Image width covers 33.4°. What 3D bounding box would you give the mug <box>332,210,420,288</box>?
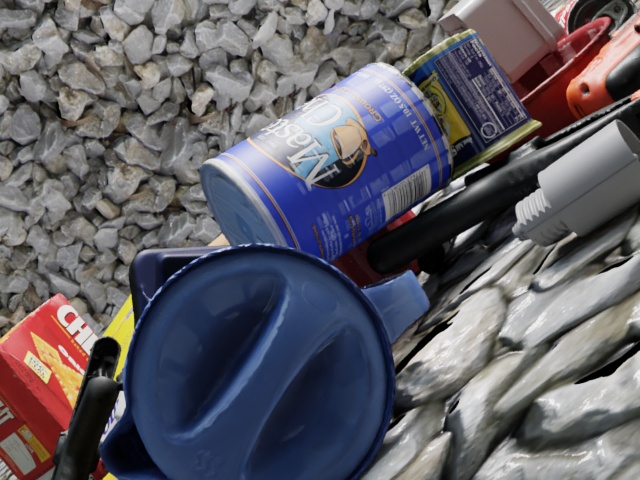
[{"bbox_3d":[0.039,-0.002,0.821,0.093,0.081,0.117,-41,6,-8],"label":"mug"}]

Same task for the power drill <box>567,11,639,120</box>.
[{"bbox_3d":[0.262,-0.150,0.691,0.184,0.057,0.188,-45,5,-10],"label":"power drill"}]

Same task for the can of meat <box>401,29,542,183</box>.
[{"bbox_3d":[0.095,-0.090,0.754,0.057,0.084,0.102,-33,-1,-25],"label":"can of meat"}]

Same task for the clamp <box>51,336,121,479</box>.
[{"bbox_3d":[-0.193,0.162,0.863,0.120,0.039,0.171,-95,27,-72],"label":"clamp"}]

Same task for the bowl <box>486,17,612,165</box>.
[{"bbox_3d":[0.178,-0.106,0.848,0.162,0.055,0.162,-39,7,5],"label":"bowl"}]

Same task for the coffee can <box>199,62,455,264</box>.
[{"bbox_3d":[0.005,-0.042,0.721,0.140,0.103,0.103,-33,4,-18],"label":"coffee can"}]

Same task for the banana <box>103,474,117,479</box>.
[{"bbox_3d":[-0.170,0.195,0.778,0.198,0.070,0.037,-34,-33,4],"label":"banana"}]

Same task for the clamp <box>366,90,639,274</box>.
[{"bbox_3d":[0.144,-0.049,0.723,0.210,0.036,0.164,-29,4,34],"label":"clamp"}]

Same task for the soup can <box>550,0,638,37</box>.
[{"bbox_3d":[0.243,-0.188,0.980,0.068,0.068,0.102,-40,6,-3],"label":"soup can"}]

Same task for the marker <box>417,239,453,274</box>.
[{"bbox_3d":[0.092,-0.004,0.807,0.020,0.020,0.121,-37,7,25],"label":"marker"}]

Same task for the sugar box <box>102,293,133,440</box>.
[{"bbox_3d":[-0.163,0.115,0.970,0.093,0.048,0.176,-55,22,18],"label":"sugar box"}]

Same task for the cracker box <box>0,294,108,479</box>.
[{"bbox_3d":[-0.242,0.151,1.001,0.072,0.164,0.213,-37,7,7],"label":"cracker box"}]

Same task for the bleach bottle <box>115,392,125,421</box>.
[{"bbox_3d":[-0.075,0.088,0.865,0.250,0.103,0.068,-53,-16,-24],"label":"bleach bottle"}]

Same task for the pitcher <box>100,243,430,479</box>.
[{"bbox_3d":[-0.044,0.077,0.623,0.243,0.149,0.145,154,132,-75],"label":"pitcher"}]

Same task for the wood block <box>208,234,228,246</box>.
[{"bbox_3d":[-0.076,0.015,1.295,0.206,0.090,0.091,-41,6,-5],"label":"wood block"}]
